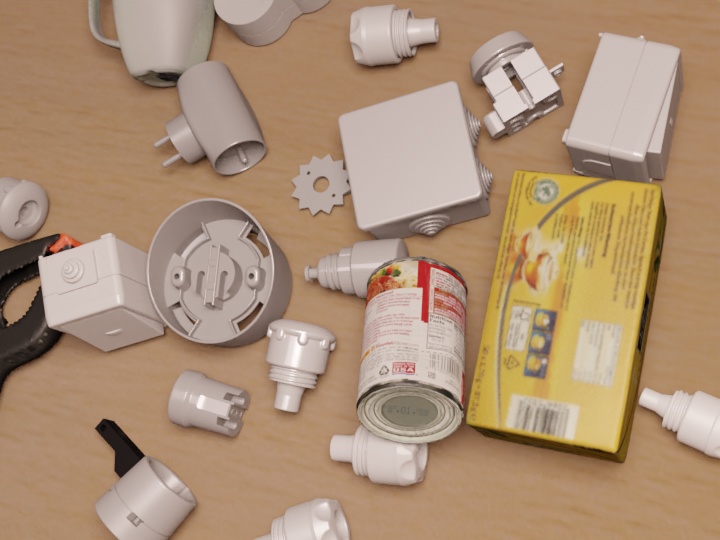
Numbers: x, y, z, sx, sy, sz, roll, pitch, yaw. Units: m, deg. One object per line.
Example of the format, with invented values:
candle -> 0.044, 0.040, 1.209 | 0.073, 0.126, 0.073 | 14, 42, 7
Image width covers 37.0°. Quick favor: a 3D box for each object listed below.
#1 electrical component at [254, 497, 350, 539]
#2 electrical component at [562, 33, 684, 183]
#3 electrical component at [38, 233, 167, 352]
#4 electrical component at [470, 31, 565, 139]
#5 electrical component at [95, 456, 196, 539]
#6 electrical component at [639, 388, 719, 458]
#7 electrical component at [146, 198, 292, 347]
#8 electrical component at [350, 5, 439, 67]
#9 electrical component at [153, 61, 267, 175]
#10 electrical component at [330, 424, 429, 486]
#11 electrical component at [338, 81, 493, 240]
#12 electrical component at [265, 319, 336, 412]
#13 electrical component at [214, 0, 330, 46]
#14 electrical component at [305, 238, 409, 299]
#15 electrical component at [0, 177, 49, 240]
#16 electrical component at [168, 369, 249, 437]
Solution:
electrical component -> -0.040, 0.178, 0.713 | 0.062, 0.043, 0.043 | -20, 70, 14
electrical component -> 0.180, -0.109, 0.709 | 0.061, 0.062, 0.096 | 17, 81, 22
electrical component -> -0.185, 0.018, 0.776 | 0.062, 0.096, 0.061 | -17, 72, 13
electrical component -> 0.108, -0.132, 0.749 | 0.066, 0.048, 0.055 | -30, 76, 8
electrical component -> -0.147, 0.163, 0.747 | 0.047, 0.055, 0.055 | -46, 67, -3
electrical component -> 0.202, 0.090, 0.661 | 0.061, 0.035, 0.035 | 23, 83, 25
electrical component -> -0.100, 0.005, 0.769 | 0.099, 0.064, 0.099 | -5, 74, 17
electrical component -> 0.026, -0.173, 0.788 | 0.062, 0.043, 0.043 | -2, 75, 16
electrical component -> -0.121, -0.106, 0.818 | 0.079, 0.043, 0.077 | -30, 68, 8
electrical component -> 0.012, 0.120, 0.712 | 0.062, 0.043, 0.043 | 1, 75, 20
electrical component -> 0.039, -0.072, 0.753 | 0.100, 0.048, 0.099 | -15, 71, 14
electrical component -> -0.045, 0.067, 0.746 | 0.048, 0.048, 0.062 | 11, 86, 21
electrical component -> -0.052, -0.234, 0.814 | 0.138, 0.074, 0.052 | -34, 68, 7
electrical component -> 0.000, 0.000, 0.750 | 0.078, 0.040, 0.040 | -4, 74, 17
electrical component -> -0.284, -0.054, 0.859 | 0.062, 0.048, 0.048 | 21, 82, 29
electrical component -> -0.107, 0.095, 0.761 | 0.046, 0.040, 0.040 | 14, 80, 15
